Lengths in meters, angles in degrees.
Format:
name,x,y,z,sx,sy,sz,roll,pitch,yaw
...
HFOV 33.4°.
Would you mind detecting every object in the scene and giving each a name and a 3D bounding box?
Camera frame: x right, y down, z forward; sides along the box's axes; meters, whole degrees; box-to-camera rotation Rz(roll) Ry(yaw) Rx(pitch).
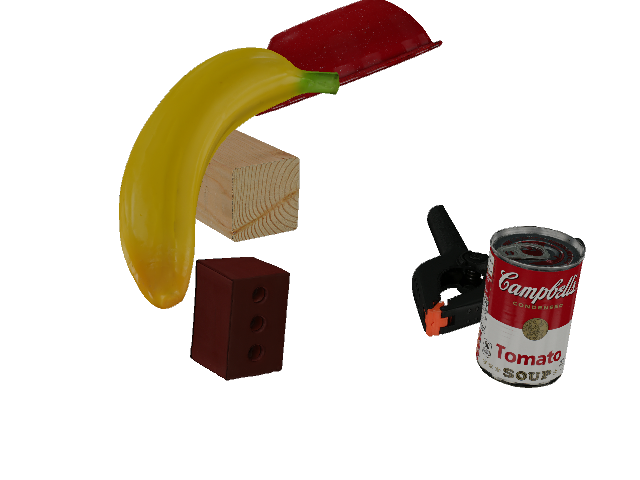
name,x,y,z,sx,sy,sz,roll,pitch,yaw
soup can,0.154,0.049,0.792,0.068,0.102,0.068,3,26,-1
banana,-0.056,-0.047,0.528,0.070,0.037,0.197,18,46,15
wood block,-0.119,-0.077,1.284,0.090,0.090,0.206,-12,25,-33
clamp,0.139,0.026,1.020,0.165,0.036,0.209,18,34,30
foam brick,-0.060,0.055,0.789,0.052,0.078,0.051,-5,16,-37
bowl,0.012,-0.153,0.856,0.162,0.055,0.162,-21,8,3
